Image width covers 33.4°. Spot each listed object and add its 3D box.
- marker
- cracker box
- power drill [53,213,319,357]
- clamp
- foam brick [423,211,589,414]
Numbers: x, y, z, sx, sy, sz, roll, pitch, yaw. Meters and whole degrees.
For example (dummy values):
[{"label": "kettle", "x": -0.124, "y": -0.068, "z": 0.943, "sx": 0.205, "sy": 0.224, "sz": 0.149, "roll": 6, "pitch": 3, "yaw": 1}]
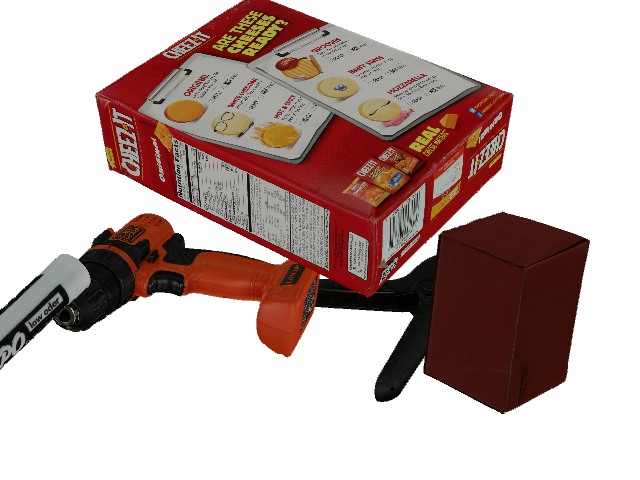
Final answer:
[{"label": "marker", "x": -0.140, "y": 0.048, "z": 0.441, "sx": 0.020, "sy": 0.020, "sz": 0.121, "roll": 0, "pitch": 36, "yaw": 39}, {"label": "cracker box", "x": -0.009, "y": -0.069, "z": 0.692, "sx": 0.214, "sy": 0.072, "sz": 0.164, "roll": 25, "pitch": 46, "yaw": 26}, {"label": "power drill", "x": -0.103, "y": 0.038, "z": 0.855, "sx": 0.188, "sy": 0.057, "sz": 0.184, "roll": 14, "pitch": 24, "yaw": 9}, {"label": "clamp", "x": 0.095, "y": 0.062, "z": 0.932, "sx": 0.209, "sy": 0.036, "sz": 0.165, "roll": -15, "pitch": 38, "yaw": -16}, {"label": "foam brick", "x": 0.087, "y": 0.033, "z": 0.510, "sx": 0.052, "sy": 0.078, "sz": 0.051, "roll": -17, "pitch": 31, "yaw": -41}]
